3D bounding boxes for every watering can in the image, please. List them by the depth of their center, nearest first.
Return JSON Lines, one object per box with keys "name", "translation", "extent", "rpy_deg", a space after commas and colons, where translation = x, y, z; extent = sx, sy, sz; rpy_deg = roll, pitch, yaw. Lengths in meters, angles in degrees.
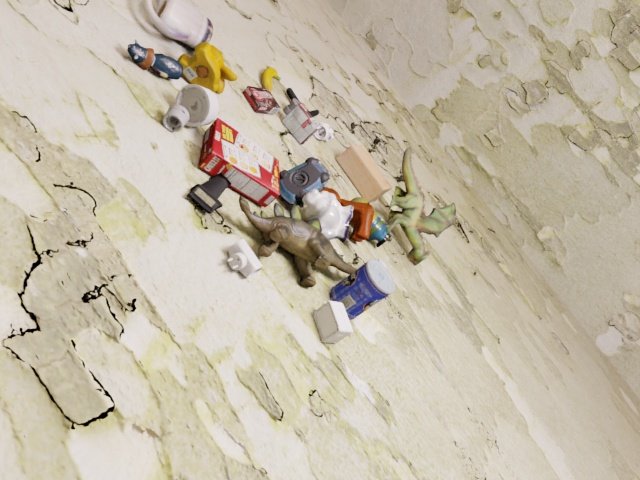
{"name": "watering can", "translation": [-0.440, -0.712, 1.602], "extent": [0.222, 0.102, 0.356], "rpy_deg": [28, 36, -37]}

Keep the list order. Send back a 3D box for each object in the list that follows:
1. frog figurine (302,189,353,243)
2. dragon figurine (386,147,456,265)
{"name": "frog figurine", "translation": [0.004, -0.073, 1.459], "extent": [0.158, 0.138, 0.123], "rpy_deg": [27, -5, -26]}
{"name": "dragon figurine", "translation": [0.368, -0.113, 1.849], "extent": [0.243, 0.409, 0.122], "rpy_deg": [15, 3, 16]}
